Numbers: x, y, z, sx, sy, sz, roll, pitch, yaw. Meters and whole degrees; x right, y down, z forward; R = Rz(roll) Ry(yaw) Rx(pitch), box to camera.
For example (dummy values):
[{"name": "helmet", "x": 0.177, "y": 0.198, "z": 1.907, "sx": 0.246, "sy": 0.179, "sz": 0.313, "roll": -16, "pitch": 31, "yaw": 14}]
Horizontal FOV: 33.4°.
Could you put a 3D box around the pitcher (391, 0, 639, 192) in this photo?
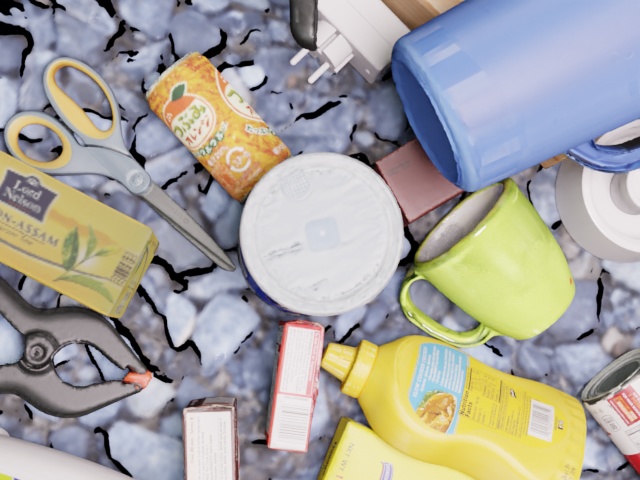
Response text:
[{"name": "pitcher", "x": 0.176, "y": -0.120, "z": 0.678, "sx": 0.242, "sy": 0.145, "sz": 0.149, "roll": -27, "pitch": 76, "yaw": -4}]

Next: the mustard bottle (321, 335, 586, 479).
[{"name": "mustard bottle", "x": 0.091, "y": 0.118, "z": 0.758, "sx": 0.191, "sy": 0.058, "sz": 0.096, "roll": 24, "pitch": 43, "yaw": -2}]

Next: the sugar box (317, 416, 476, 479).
[{"name": "sugar box", "x": 0.081, "y": 0.204, "z": 0.770, "sx": 0.176, "sy": 0.048, "sz": 0.093, "roll": 22, "pitch": 84, "yaw": -2}]

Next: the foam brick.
[{"name": "foam brick", "x": 0.081, "y": -0.050, "z": 0.786, "sx": 0.078, "sy": 0.051, "sz": 0.053, "roll": -29, "pitch": 88, "yaw": -6}]

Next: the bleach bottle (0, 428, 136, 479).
[{"name": "bleach bottle", "x": -0.139, "y": 0.188, "z": 0.684, "sx": 0.251, "sy": 0.068, "sz": 0.102, "roll": 6, "pitch": 88, "yaw": 26}]

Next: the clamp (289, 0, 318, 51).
[{"name": "clamp", "x": -0.005, "y": -0.241, "z": 0.717, "sx": 0.164, "sy": 0.036, "sz": 0.210, "roll": -42, "pitch": 85, "yaw": -4}]

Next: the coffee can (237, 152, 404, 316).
[{"name": "coffee can", "x": -0.005, "y": 0.001, "z": 0.729, "sx": 0.102, "sy": 0.140, "sz": 0.103, "roll": 0, "pitch": 86, "yaw": -5}]

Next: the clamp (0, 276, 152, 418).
[{"name": "clamp", "x": -0.208, "y": 0.089, "z": 0.756, "sx": 0.171, "sy": 0.039, "sz": 0.120, "roll": 23, "pitch": 85, "yaw": -3}]

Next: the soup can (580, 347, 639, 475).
[{"name": "soup can", "x": 0.248, "y": 0.136, "z": 0.778, "sx": 0.068, "sy": 0.068, "sz": 0.102, "roll": -38, "pitch": 89, "yaw": -7}]

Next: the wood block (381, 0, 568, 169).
[{"name": "wood block", "x": 0.130, "y": -0.159, "z": 0.779, "sx": 0.206, "sy": 0.090, "sz": 0.091, "roll": 43, "pitch": 83, "yaw": -1}]

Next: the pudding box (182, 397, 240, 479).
[{"name": "pudding box", "x": -0.073, "y": 0.168, "z": 0.737, "sx": 0.039, "sy": 0.090, "sz": 0.113, "roll": -4, "pitch": 86, "yaw": -5}]

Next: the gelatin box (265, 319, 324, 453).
[{"name": "gelatin box", "x": -0.018, "y": 0.101, "z": 0.755, "sx": 0.030, "sy": 0.073, "sz": 0.089, "roll": 8, "pitch": 85, "yaw": -4}]

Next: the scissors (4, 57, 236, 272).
[{"name": "scissors", "x": -0.154, "y": -0.039, "z": 0.782, "sx": 0.096, "sy": 0.016, "sz": 0.202, "roll": -32, "pitch": 89, "yaw": -5}]
